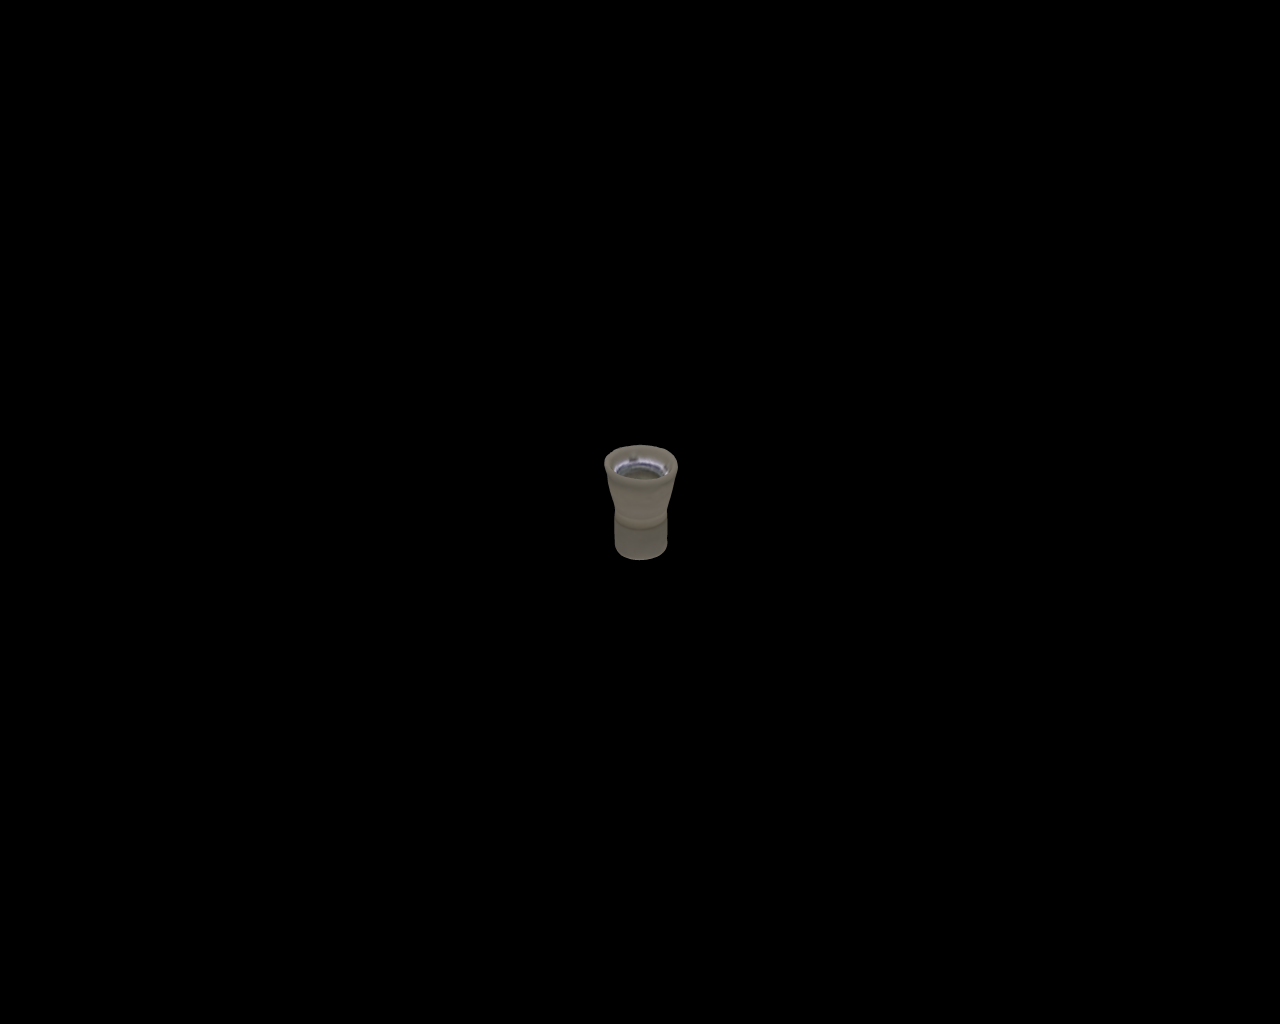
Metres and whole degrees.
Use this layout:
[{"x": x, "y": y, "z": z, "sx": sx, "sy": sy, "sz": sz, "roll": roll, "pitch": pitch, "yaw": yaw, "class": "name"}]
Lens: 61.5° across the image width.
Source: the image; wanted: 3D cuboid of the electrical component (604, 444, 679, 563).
[{"x": 0.001, "y": -0.003, "z": 0.650, "sx": 0.044, "sy": 0.065, "sz": 0.044, "roll": 0, "pitch": 31, "yaw": 0, "class": "electrical component"}]
